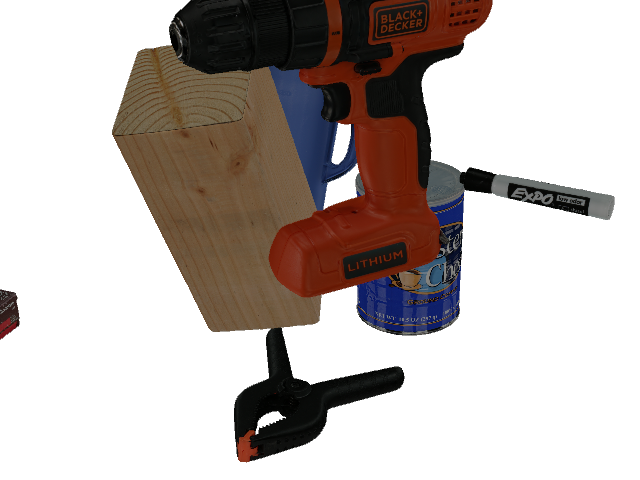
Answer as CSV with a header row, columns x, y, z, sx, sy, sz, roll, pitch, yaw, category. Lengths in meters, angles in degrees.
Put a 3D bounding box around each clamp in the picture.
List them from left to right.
x,y,z,sx,sy,sz,roll,pitch,yaw,category
-0.016,0.161,1.091,0.165,0.036,0.209,12,28,18,clamp

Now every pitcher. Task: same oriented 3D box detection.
x,y,z,sx,sy,sz,roll,pitch,yaw,category
-0.030,-0.132,1.426,0.144,0.243,0.149,-3,24,-22,pitcher

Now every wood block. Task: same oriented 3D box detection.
x,y,z,sx,sy,sz,roll,pitch,yaw,category
-0.064,-0.034,0.766,0.090,0.090,0.206,-5,-43,14,wood block

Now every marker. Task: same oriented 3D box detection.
x,y,z,sx,sy,sz,roll,pitch,yaw,category
0.165,-0.037,0.827,0.121,0.020,0.020,14,6,26,marker

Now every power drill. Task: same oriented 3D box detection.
x,y,z,sx,sy,sz,roll,pitch,yaw,category
0.008,-0.062,0.599,0.184,0.188,0.057,-14,36,-22,power drill

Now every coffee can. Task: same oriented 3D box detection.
x,y,z,sx,sy,sz,roll,pitch,yaw,category
0.085,0.005,1.022,0.103,0.140,0.103,-1,27,0,coffee can

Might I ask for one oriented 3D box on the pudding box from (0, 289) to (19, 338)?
x,y,z,sx,sy,sz,roll,pitch,yaw,category
-0.333,0.069,0.923,0.114,0.039,0.090,8,25,19,pudding box
